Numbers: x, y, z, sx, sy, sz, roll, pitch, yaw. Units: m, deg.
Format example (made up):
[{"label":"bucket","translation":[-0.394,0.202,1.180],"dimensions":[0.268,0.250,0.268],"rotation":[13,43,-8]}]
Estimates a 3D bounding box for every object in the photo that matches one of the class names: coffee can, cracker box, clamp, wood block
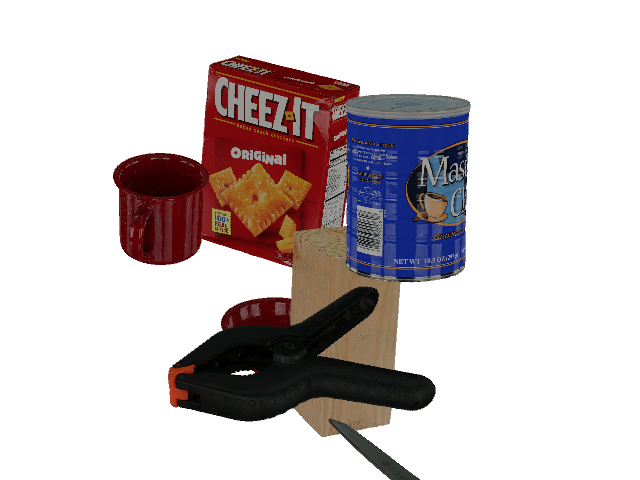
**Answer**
[{"label":"coffee can","translation":[0.072,-0.047,0.893],"dimensions":[0.103,0.140,0.103],"rotation":[0,15,0]},{"label":"cracker box","translation":[-0.053,-0.086,1.215],"dimensions":[0.164,0.214,0.072],"rotation":[18,26,24]},{"label":"clamp","translation":[-0.018,0.076,0.722],"dimensions":[0.171,0.039,0.120],"rotation":[-2,28,-9]},{"label":"wood block","translation":[0.025,0.096,1.163],"dimensions":[0.090,0.206,0.091],"rotation":[-7,21,-25]}]

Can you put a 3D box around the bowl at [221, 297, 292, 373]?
[{"label":"bowl","translation":[-0.048,0.132,1.363],"dimensions":[0.162,0.055,0.162],"rotation":[5,23,-2]}]

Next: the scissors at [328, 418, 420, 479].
[{"label":"scissors","translation":[0.085,0.140,0.539],"dimensions":[0.096,0.016,0.202],"rotation":[-3,25,-23]}]

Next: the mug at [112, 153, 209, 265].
[{"label":"mug","translation":[-0.159,-0.023,1.043],"dimensions":[0.093,0.081,0.117],"rotation":[10,32,6]}]
